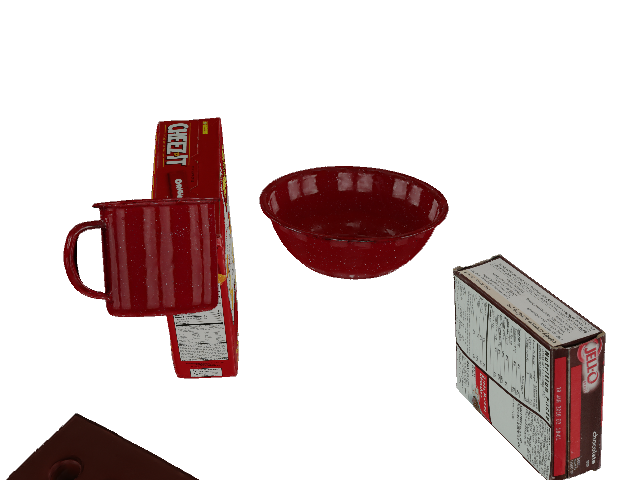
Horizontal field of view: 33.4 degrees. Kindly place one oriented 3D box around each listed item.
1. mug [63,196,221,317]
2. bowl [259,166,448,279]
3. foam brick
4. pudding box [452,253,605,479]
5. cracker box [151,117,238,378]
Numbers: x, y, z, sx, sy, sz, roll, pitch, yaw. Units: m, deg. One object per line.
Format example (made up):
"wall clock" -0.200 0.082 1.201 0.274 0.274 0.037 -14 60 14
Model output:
"mug" -0.126 0.012 0.767 0.117 0.081 0.093 -3 1 -32
"bowl" 0.028 -0.011 0.919 0.162 0.055 0.162 1 25 -1
"foam brick" -0.085 0.119 0.437 0.078 0.051 0.052 21 45 26
"pudding box" 0.119 0.071 0.621 0.039 0.090 0.114 -14 27 -20
"cracker box" -0.124 0.011 1.067 0.072 0.164 0.214 -4 -43 -2
